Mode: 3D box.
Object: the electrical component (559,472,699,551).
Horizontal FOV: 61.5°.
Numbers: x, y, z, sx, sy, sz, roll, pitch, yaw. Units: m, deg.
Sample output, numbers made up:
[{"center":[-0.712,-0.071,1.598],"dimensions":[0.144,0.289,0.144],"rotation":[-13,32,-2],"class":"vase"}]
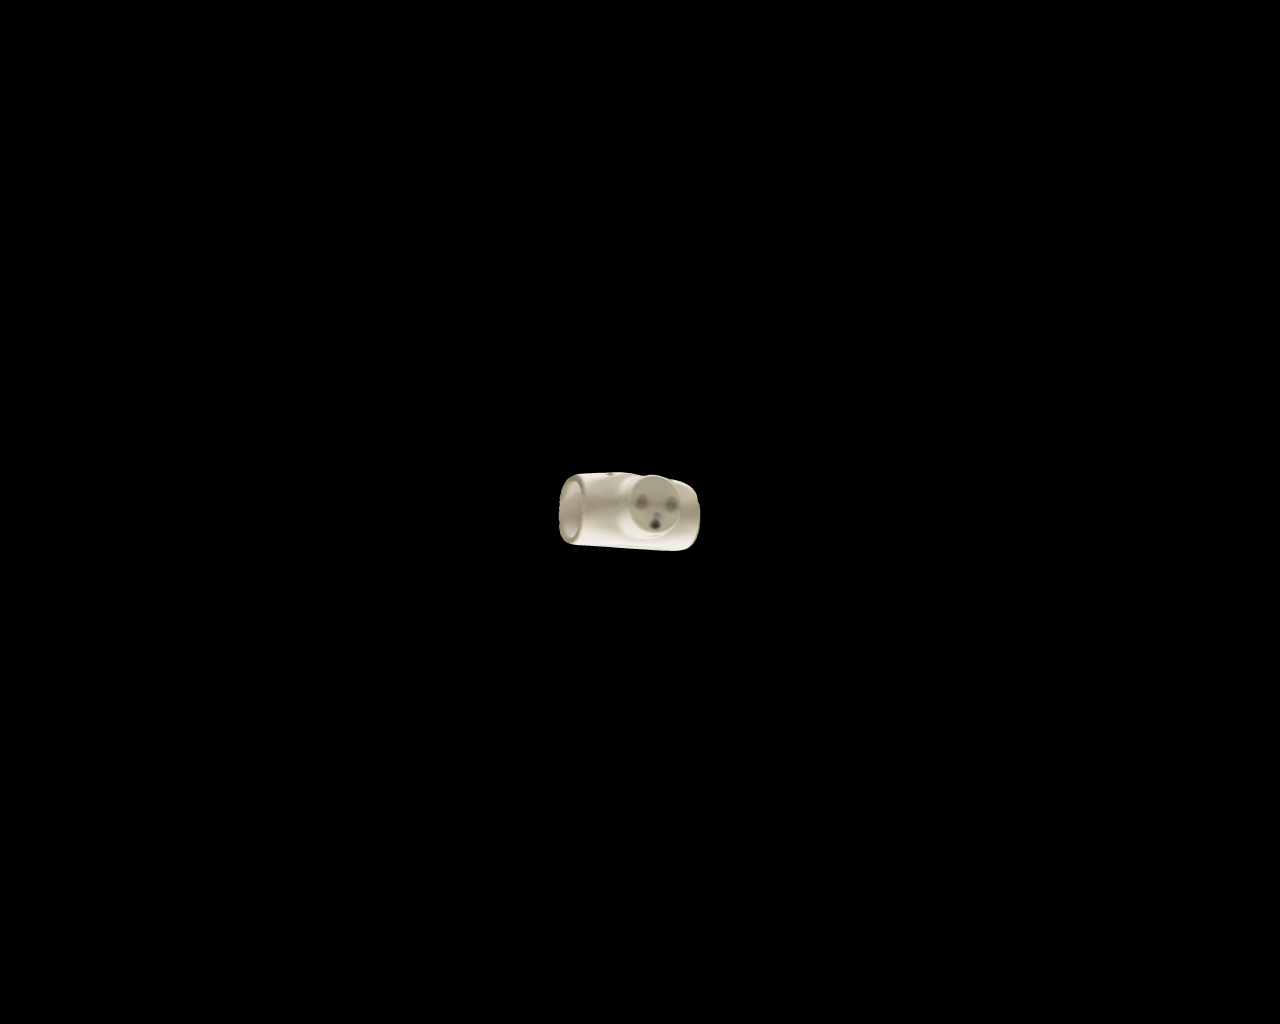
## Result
[{"center":[0.001,-0.003,0.650],"dimensions":[0.077,0.043,0.079],"rotation":[5,-11,-24],"class":"electrical component"}]
